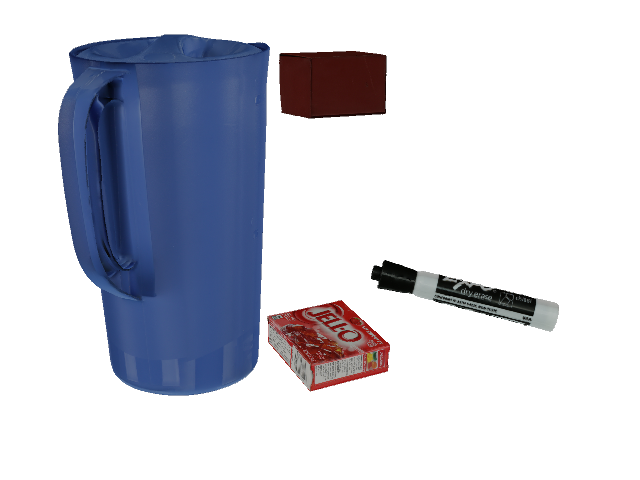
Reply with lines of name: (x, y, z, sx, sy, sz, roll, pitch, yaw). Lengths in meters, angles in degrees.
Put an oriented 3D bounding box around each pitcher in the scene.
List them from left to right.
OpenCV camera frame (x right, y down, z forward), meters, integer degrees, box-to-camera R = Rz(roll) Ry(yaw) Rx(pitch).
pitcher: (-0.105, -0.017, 0.739, 0.149, 0.243, 0.145, -6, 18, -17)

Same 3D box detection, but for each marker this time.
marker: (0.092, 0.035, 0.687, 0.121, 0.020, 0.020, 14, 1, 2)

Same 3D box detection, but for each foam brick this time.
foam brick: (0.011, -0.133, 0.904, 0.078, 0.051, 0.053, -7, 16, -30)

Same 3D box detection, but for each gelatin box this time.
gelatin box: (0.005, 0.085, 0.895, 0.073, 0.030, 0.089, -11, 28, -24)
